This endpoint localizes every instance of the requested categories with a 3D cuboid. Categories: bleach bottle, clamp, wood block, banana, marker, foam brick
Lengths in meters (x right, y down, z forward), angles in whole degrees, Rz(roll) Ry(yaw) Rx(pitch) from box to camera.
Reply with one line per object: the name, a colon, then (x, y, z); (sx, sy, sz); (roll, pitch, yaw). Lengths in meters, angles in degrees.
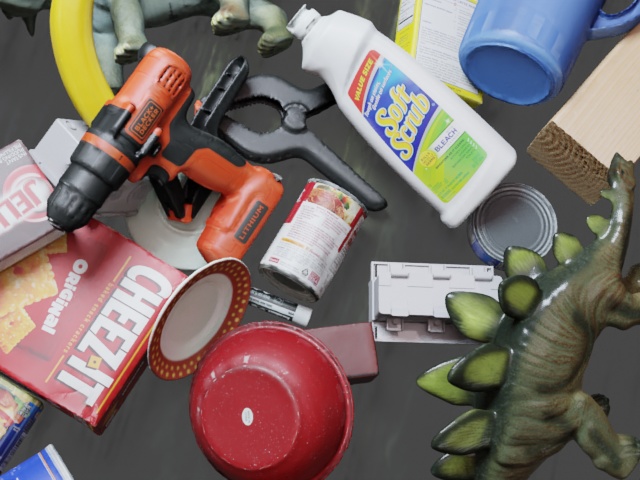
bleach bottle: (0.067, -0.129, 1.034); (0.250, 0.068, 0.103); (39, 107, -7)
clamp: (-0.118, -0.104, 1.020); (0.120, 0.039, 0.171); (-8, 107, -33)
clamp: (-0.019, -0.128, 1.081); (0.210, 0.036, 0.164); (13, 74, -4)
wood block: (0.317, -0.147, 1.092); (0.091, 0.090, 0.206); (41, 74, 6)
banana: (-0.205, -0.166, 0.967); (0.069, 0.037, 0.198); (-5, 109, -2)
marker: (-0.066, 0.055, 1.035); (0.121, 0.020, 0.020); (21, 74, 0)
foam brick: (0.012, 0.111, 1.010); (0.078, 0.053, 0.051); (-6, 75, -8)

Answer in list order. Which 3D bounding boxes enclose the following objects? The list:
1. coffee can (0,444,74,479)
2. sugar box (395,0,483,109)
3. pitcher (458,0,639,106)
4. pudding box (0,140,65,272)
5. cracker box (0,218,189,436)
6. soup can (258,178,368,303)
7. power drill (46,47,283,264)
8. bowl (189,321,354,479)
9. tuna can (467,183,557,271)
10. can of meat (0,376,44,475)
coffee can: (-0.265, 0.256, 0.912); (0.140, 0.103, 0.103); (-31, 80, -17)
sugar box: (0.129, -0.229, 1.108); (0.093, 0.048, 0.176); (16, 70, -24)
pitcher: (0.240, -0.254, 1.074); (0.145, 0.149, 0.242); (40, 63, -29)
pudding box: (-0.289, -0.022, 0.948); (0.113, 0.039, 0.090); (-33, 81, -15)
cracker box: (-0.250, 0.054, 0.990); (0.214, 0.072, 0.164); (31, 74, 3)
soup can: (-0.007, 0.001, 1.031); (0.068, 0.068, 0.102); (29, 75, 3)
power drill: (-0.133, -0.050, 0.960); (0.187, 0.057, 0.184); (41, 78, -37)
bowl: (-0.054, 0.155, 0.956); (0.162, 0.055, 0.162); (0, 91, 17)
tuna can: (0.192, -0.012, 1.071); (0.086, 0.034, 0.086); (1, 75, -5)
can of meat: (-0.313, 0.160, 0.964); (0.102, 0.057, 0.084); (30, 72, 3)
